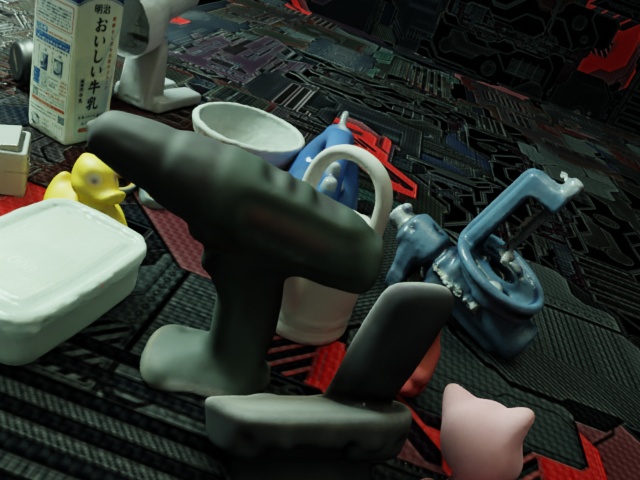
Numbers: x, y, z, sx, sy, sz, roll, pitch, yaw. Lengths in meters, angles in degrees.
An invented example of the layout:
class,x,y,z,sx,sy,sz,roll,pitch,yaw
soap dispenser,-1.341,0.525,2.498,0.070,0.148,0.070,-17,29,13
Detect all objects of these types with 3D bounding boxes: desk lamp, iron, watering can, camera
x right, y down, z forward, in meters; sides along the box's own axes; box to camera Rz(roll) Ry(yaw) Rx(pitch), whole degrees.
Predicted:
class,x,y,z,sx,sy,sz,roll,pitch,yaw
desk lamp,-0.270,-0.321,0.916,0.117,0.213,0.204,27,29,13
iron,0.007,-0.069,0.737,0.118,0.141,0.258,18,29,-5
watering can,0.007,0.003,0.556,0.101,0.194,0.173,22,28,2
camera,-0.405,-0.288,0.888,0.137,0.101,0.142,-12,42,-45

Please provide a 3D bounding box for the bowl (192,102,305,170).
class,x,y,z,sx,sy,sz,roll,pitch,yaw
bowl,-0.111,-0.138,0.850,0.167,0.075,0.167,16,29,-9

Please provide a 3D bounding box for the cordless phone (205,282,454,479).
class,x,y,z,sx,sy,sz,roll,pitch,yaw
cordless phone,0.005,0.095,0.405,0.148,0.185,0.094,6,32,-25

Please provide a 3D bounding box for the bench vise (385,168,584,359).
class,x,y,z,sx,sy,sz,roll,pitch,yaw
bench vise,0.175,0.004,0.637,0.207,0.220,0.122,24,29,6

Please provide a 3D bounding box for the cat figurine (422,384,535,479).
class,x,y,z,sx,sy,sz,roll,pitch,yaw
cat figurine,0.121,0.173,0.416,0.067,0.118,0.127,12,29,-15

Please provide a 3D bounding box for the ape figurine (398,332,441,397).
class,x,y,z,sx,sy,sz,roll,pitch,yaw
ape figurine,0.085,0.101,0.545,0.076,0.092,0.077,7,31,-23

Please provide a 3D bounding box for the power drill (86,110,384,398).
class,x,y,z,sx,sy,sz,roll,pitch,yaw
power drill,-0.076,0.025,0.449,0.230,0.208,0.075,14,29,-12

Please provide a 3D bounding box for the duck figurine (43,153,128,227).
class,x,y,z,sx,sy,sz,roll,pitch,yaw
duck figurine,-0.242,-0.051,0.600,0.104,0.086,0.078,34,31,23
